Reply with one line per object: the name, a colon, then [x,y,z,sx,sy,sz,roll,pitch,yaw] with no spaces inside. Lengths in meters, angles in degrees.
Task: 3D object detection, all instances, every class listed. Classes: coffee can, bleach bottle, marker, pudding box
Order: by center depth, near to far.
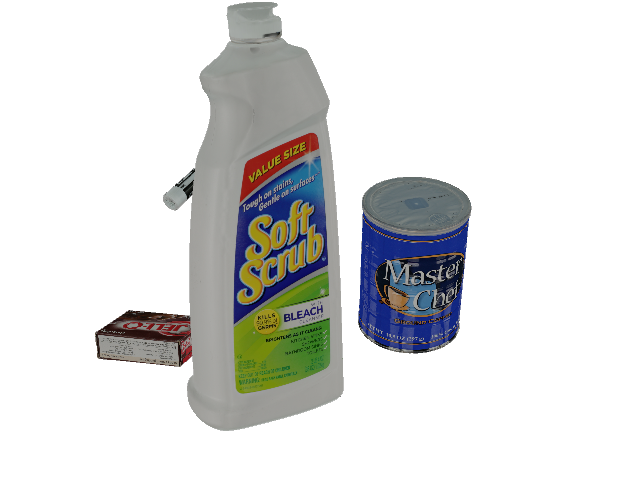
bleach bottle: [-0.040,-0.015,0.649,0.102,0.251,0.068,-12,22,-23]
coffee can: [0.089,0.023,1.036,0.103,0.140,0.103,0,32,0]
marker: [-0.112,-0.073,1.063,0.020,0.020,0.121,0,38,45]
pudding box: [-0.204,0.118,1.300,0.114,0.039,0.090,2,14,17]
